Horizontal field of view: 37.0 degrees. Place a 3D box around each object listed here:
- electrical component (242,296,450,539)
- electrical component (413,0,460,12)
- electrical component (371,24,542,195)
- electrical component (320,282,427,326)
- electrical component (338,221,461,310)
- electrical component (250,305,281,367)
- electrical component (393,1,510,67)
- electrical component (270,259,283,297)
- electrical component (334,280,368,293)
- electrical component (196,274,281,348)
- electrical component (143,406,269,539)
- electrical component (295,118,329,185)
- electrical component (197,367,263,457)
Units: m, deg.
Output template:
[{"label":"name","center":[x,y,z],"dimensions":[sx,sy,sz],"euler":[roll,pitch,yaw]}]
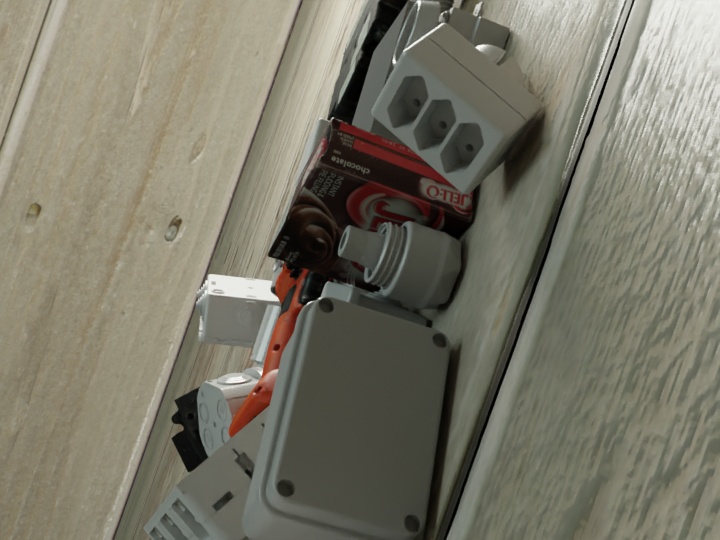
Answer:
[{"label":"electrical component","center":[-0.005,0.077,0.514],"dimensions":[0.057,0.078,0.113],"euler":[121,164,-55]},{"label":"electrical component","center":[0.055,-0.207,0.800],"dimensions":[0.048,0.048,0.062],"euler":[-109,33,-73]},{"label":"electrical component","center":[0.058,-0.090,0.546],"dimensions":[0.077,0.066,0.047],"euler":[-42,-10,-39]},{"label":"electrical component","center":[-0.004,0.057,0.620],"dimensions":[0.100,0.048,0.099],"euler":[-173,102,-79]},{"label":"electrical component","center":[0.020,-0.006,0.574],"dimensions":[0.043,0.062,0.043],"euler":[-162,90,-79]},{"label":"electrical component","center":[-0.073,0.075,0.941],"dimensions":[0.043,0.043,0.081],"euler":[157,131,-76]},{"label":"electrical component","center":[0.053,-0.132,0.648],"dimensions":[0.048,0.055,0.066],"euler":[-156,85,-79]},{"label":"electrical component","center":[-0.057,-0.006,0.999],"dimensions":[0.079,0.044,0.077],"euler":[133,154,-66]},{"label":"electrical component","center":[0.000,0.000,0.716],"dimensions":[0.048,0.048,0.062],"euler":[123,156,-51]},{"label":"electrical component","center":[-0.108,0.039,1.037],"dimensions":[0.099,0.100,0.048],"euler":[-119,37,-76]},{"label":"electrical component","center":[-0.089,0.162,0.756],"dimensions":[0.089,0.061,0.150],"euler":[-39,-6,-29]},{"label":"electrical component","center":[-0.018,-0.074,0.867],"dimensions":[0.076,0.066,0.047],"euler":[127,159,-58]},{"label":"electrical component","center":[-0.098,0.123,0.890],"dimensions":[0.080,0.051,0.080],"euler":[19,113,56]}]
